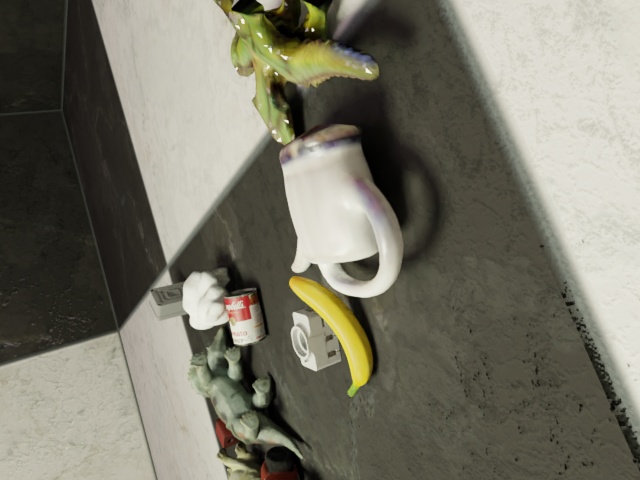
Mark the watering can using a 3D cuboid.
[{"bbox_3d":[0.002,-0.035,0.700,0.347,0.104,0.224,-3,102,67],"label":"watering can"}]

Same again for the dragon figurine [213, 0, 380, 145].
[{"bbox_3d":[-0.045,-0.233,0.736,0.418,0.123,0.237,53,159,37],"label":"dragon figurine"}]

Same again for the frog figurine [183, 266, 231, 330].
[{"bbox_3d":[-0.246,0.137,1.112,0.162,0.122,0.135,-89,21,-69],"label":"frog figurine"}]
